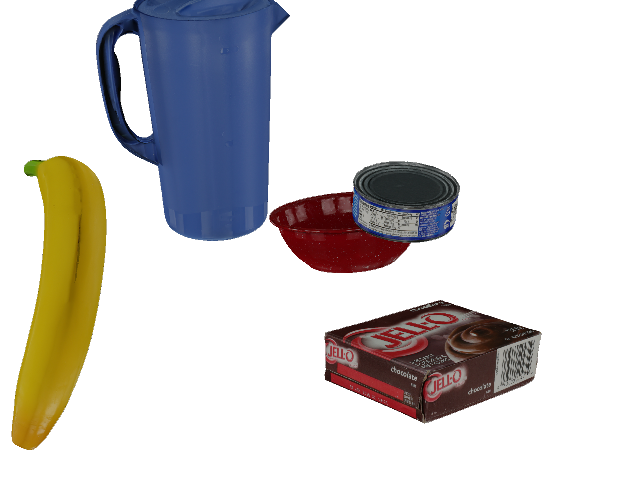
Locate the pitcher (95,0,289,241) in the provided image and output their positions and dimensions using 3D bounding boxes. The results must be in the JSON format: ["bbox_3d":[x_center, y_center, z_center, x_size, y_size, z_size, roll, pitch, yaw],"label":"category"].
[{"bbox_3d":[-0.121,-0.125,1.065,0.149,0.243,0.144,13,30,25],"label":"pitcher"}]

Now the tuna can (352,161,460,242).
[{"bbox_3d":[0.068,-0.032,0.864,0.086,0.034,0.086,2,28,-1],"label":"tuna can"}]

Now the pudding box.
[{"bbox_3d":[0.072,0.075,0.688,0.113,0.039,0.090,-9,18,-41],"label":"pudding box"}]

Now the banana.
[{"bbox_3d":[-0.154,0.022,0.635,0.037,0.198,0.070,16,-36,-31],"label":"banana"}]

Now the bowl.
[{"bbox_3d":[0.031,-0.006,1.078,0.162,0.055,0.162,-5,15,1],"label":"bowl"}]
